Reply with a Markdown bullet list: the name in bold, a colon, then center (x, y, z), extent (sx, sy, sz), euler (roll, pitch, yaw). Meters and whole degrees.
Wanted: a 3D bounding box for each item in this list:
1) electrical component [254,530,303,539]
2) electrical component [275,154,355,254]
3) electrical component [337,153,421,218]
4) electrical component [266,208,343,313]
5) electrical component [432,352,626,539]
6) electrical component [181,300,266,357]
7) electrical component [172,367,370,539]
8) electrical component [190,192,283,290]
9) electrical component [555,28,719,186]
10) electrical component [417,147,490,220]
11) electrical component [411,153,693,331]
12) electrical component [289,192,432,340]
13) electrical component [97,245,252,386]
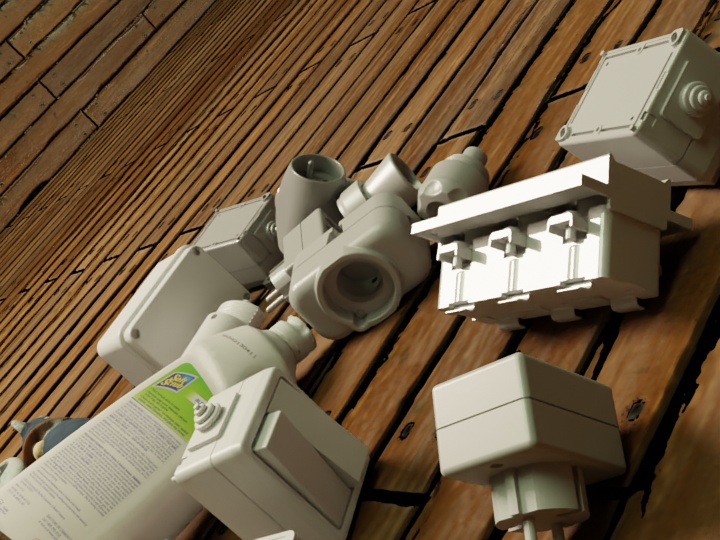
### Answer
- **electrical component**: center (-0.048, 0.168, 0.485), extent (0.050, 0.055, 0.089), euler (-26, 27, 40)
- **electrical component**: center (-0.024, -0.053, 0.864), extent (0.079, 0.077, 0.044), euler (-14, 43, -31)
- **electrical component**: center (0.016, -0.055, 0.817), extent (0.055, 0.045, 0.045), euler (-38, 21, 16)
- **electrical component**: center (-0.042, 0.004, 0.808), extent (0.077, 0.047, 0.065), euler (-40, 21, 12)
- **electrical component**: center (0.071, 0.082, 0.432), extent (0.047, 0.066, 0.076), euler (-28, 55, 37)
- **electrical component**: center (-0.105, 0.055, 0.831), extent (0.043, 0.043, 0.081), euler (-23, 29, 44)
- **electrical component**: center (-0.046, 0.098, 0.561), extent (0.061, 0.096, 0.061), euler (-29, 25, 34)
- **electrical component**: center (-0.094, -0.021, 0.945), extent (0.096, 0.061, 0.061), euler (-12, 36, 44)
- **electrical component**: center (0.161, -0.080, 0.565), extent (0.061, 0.061, 0.096), euler (-61, 17, -7)
- **electrical component**: center (0.067, -0.058, 0.729), extent (0.043, 0.043, 0.062), euler (-20, 30, 48)
- **electrical component**: center (0.094, -0.009, 0.546), extent (0.121, 0.079, 0.063), euler (-15, 64, 53)
- **electrical component**: center (0.000, 0.000, 0.726), extent (0.095, 0.053, 0.059), euler (-37, 22, 19)
- **electrical component**: center (-0.152, 0.044, 0.892), extent (0.057, 0.078, 0.113), euler (-24, 28, 49)
